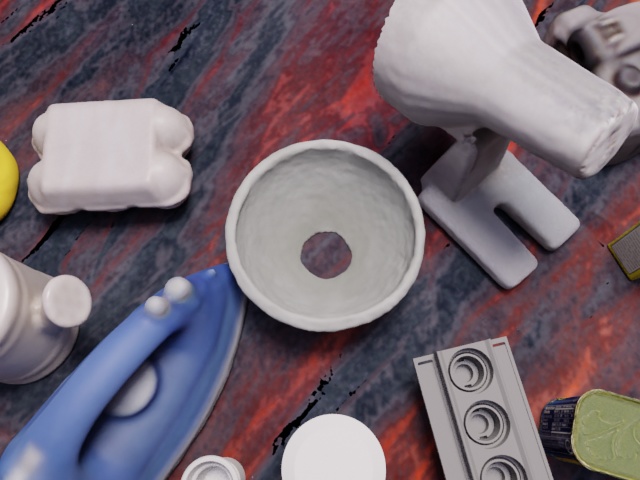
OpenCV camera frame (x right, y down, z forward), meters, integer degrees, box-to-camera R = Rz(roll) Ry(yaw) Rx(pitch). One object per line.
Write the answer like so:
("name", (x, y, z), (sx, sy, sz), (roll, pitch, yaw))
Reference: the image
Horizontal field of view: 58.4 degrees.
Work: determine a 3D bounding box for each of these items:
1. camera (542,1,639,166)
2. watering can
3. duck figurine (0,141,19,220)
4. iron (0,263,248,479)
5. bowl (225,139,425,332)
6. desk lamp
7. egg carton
("camera", (0.299, -0.166, 0.534), (0.137, 0.101, 0.143), (-21, 73, -5))
("watering can", (-0.262, 0.049, 0.431), (0.173, 0.194, 0.101), (-22, 73, -5))
("duck figurine", (-0.332, -0.066, 0.525), (0.077, 0.086, 0.104), (-13, 73, -2))
("iron", (-0.145, 0.103, 0.439), (0.118, 0.141, 0.258), (32, 76, 11))
("bowl", (0.005, 0.002, 0.502), (0.167, 0.075, 0.167), (0, 73, 1))
("desk lamp", (0.140, -0.087, 0.454), (0.118, 0.213, 0.203), (-40, 76, -10))
("egg carton", (-0.192, -0.075, 0.534), (0.150, 0.069, 0.107), (-4, 73, 0))
